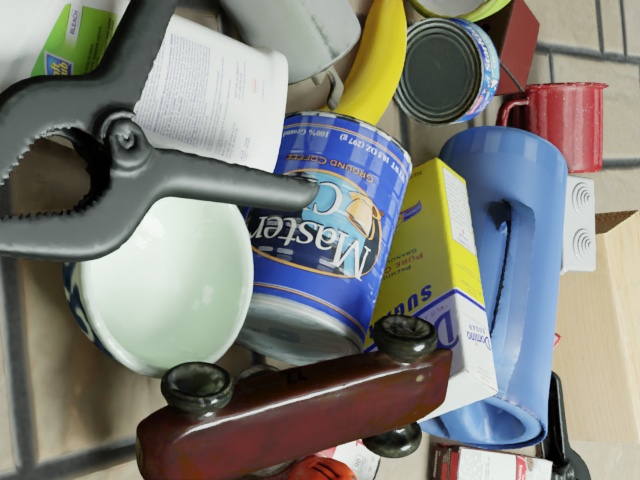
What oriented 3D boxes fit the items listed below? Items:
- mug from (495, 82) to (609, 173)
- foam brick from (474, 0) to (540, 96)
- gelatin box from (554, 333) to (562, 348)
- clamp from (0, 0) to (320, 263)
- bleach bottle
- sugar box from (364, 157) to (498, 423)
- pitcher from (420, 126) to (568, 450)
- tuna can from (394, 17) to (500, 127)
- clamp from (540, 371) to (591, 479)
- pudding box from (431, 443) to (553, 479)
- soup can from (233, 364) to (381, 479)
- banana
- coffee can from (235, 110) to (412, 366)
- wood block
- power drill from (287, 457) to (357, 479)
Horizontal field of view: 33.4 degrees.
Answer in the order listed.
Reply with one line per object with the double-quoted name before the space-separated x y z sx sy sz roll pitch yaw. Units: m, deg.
"mug" 0.212 -0.103 0.993 0.117 0.093 0.081 -4 95 -32
"foam brick" 0.156 -0.174 0.952 0.051 0.053 0.078 39 58 -42
"gelatin box" 0.166 0.120 0.926 0.089 0.030 0.073 -42 162 -43
"clamp" -0.097 -0.043 0.547 0.209 0.036 0.164 -42 107 -31
"bleach bottle" -0.127 -0.101 0.596 0.250 0.068 0.102 20 72 -46
"sugar box" 0.065 0.037 0.749 0.048 0.093 0.176 35 40 -39
"pitcher" 0.130 0.030 0.837 0.144 0.149 0.242 39 55 -41
"tuna can" 0.100 -0.135 0.854 0.033 0.086 0.086 -16 99 -51
"clamp" 0.212 0.221 1.000 0.120 0.039 0.171 -37 112 -34
"pudding box" 0.142 0.221 0.893 0.113 0.039 0.090 14 78 -31
"soup can" -0.014 0.132 0.706 0.102 0.069 0.068 36 60 -42
"banana" 0.026 -0.118 0.801 0.197 0.037 0.069 -52 126 -39
"coffee can" -0.005 0.001 0.702 0.102 0.103 0.140 40 58 -41
"wood block" 0.269 0.084 1.037 0.090 0.091 0.206 -24 105 -49
"power drill" -0.053 0.237 0.637 0.187 0.057 0.184 -22 127 -45
